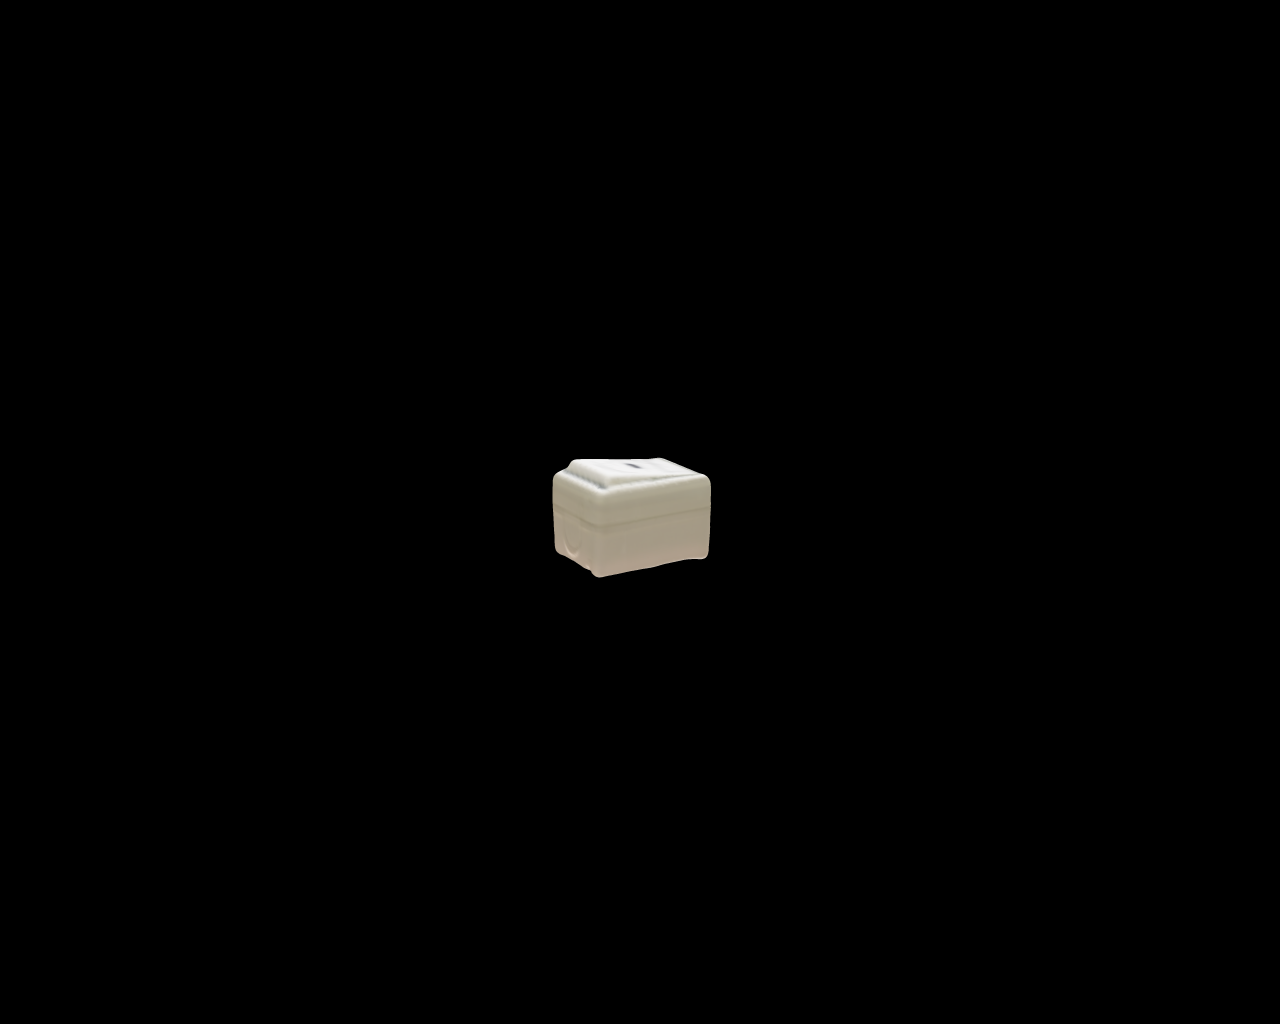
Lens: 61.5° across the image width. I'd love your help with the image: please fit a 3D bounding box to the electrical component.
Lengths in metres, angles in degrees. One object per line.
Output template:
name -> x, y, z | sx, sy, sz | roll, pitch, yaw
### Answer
electrical component -> 0.001, -0.003, 0.650 | 0.096, 0.061, 0.062 | -9, 19, -29
